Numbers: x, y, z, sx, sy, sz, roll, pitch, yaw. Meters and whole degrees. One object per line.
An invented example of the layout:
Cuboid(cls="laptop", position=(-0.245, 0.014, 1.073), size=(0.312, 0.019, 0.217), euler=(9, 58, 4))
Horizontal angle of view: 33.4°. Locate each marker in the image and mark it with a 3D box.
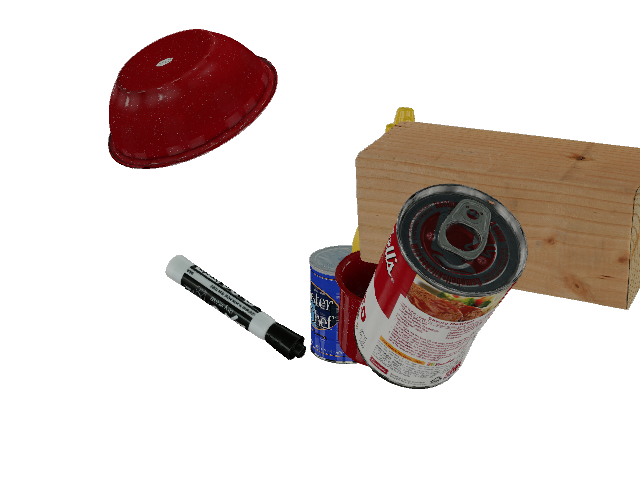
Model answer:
Cuboid(cls="marker", position=(-0.060, 0.048, 0.756), size=(0.121, 0.020, 0.020), euler=(32, 13, 22))

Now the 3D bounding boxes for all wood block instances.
Cuboid(cls="wood block", position=(0.138, -0.025, 0.794), size=(0.206, 0.090, 0.090), euler=(10, 28, 27))

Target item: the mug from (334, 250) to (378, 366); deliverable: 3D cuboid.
Cuboid(cls="mug", position=(0.058, 0.072, 0.993), size=(0.093, 0.081, 0.117), euler=(2, 34, -1))

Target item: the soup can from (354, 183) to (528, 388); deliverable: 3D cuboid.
Cuboid(cls="soup can", position=(0.061, 0.027, 0.568), size=(0.068, 0.068, 0.102), euler=(0, -35, -14))

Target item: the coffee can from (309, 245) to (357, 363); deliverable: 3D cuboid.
Cuboid(cls="coffee can", position=(0.036, 0.090, 1.516), size=(0.103, 0.140, 0.103), euler=(0, 21, 0))

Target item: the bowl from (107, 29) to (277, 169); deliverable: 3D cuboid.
Cuboid(cls="bowl", position=(-0.121, -0.132, 0.910), size=(0.162, 0.055, 0.162), euler=(-17, 37, 13))

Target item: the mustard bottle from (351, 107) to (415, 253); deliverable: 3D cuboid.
Cuboid(cls="mustard bottle", position=(0.089, -0.056, 1.215), size=(0.096, 0.192, 0.058), euler=(-1, 17, -14))
